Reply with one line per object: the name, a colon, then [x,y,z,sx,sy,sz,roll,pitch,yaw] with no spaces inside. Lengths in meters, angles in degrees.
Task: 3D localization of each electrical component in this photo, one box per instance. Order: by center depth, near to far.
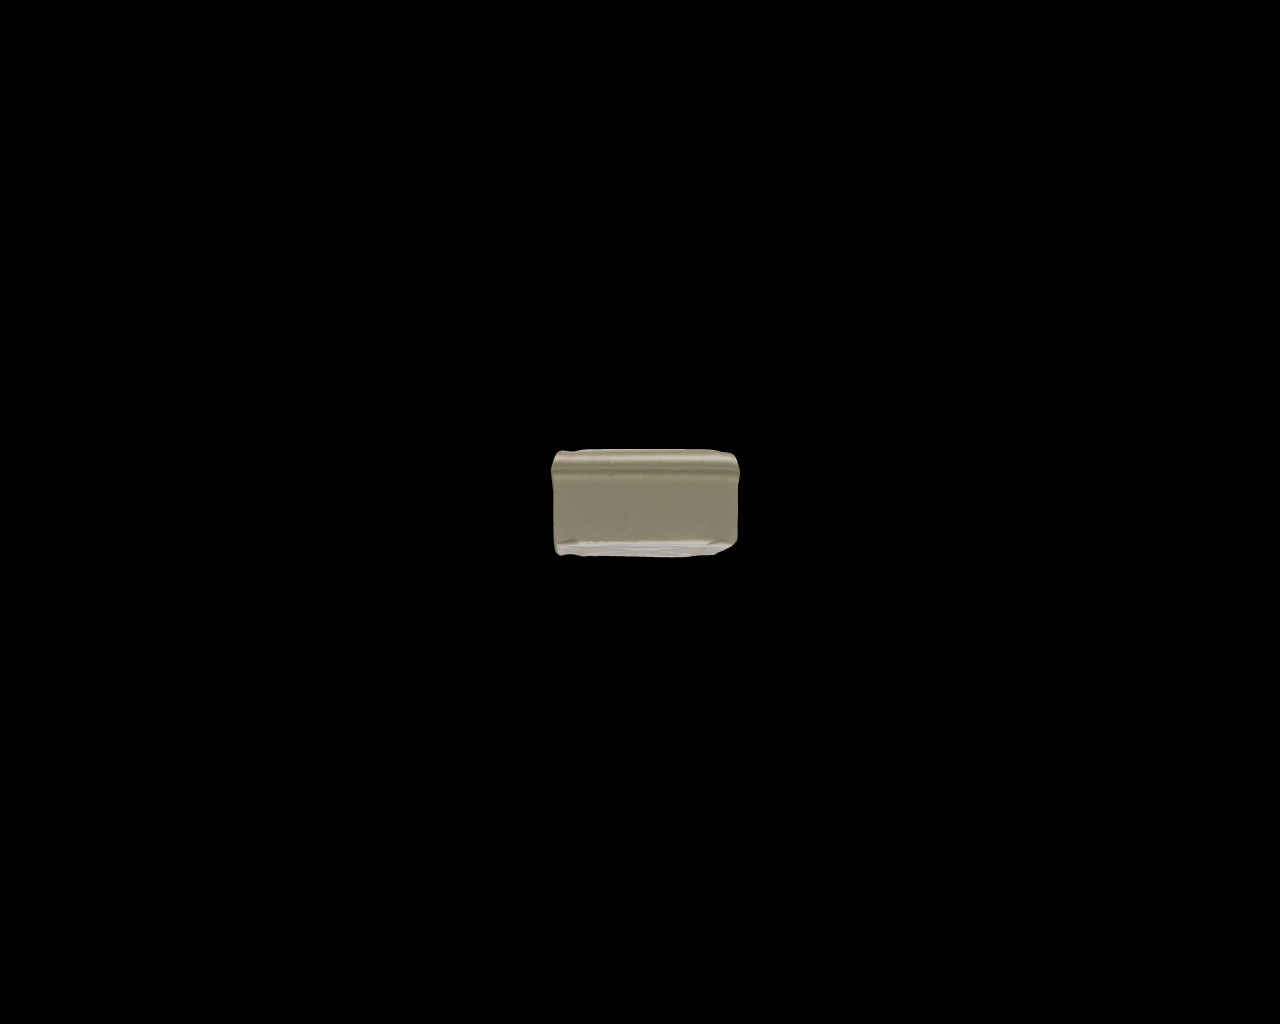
electrical component: [0.001,-0.003,0.650,0.109,0.056,0.108,0,-7,-4]
